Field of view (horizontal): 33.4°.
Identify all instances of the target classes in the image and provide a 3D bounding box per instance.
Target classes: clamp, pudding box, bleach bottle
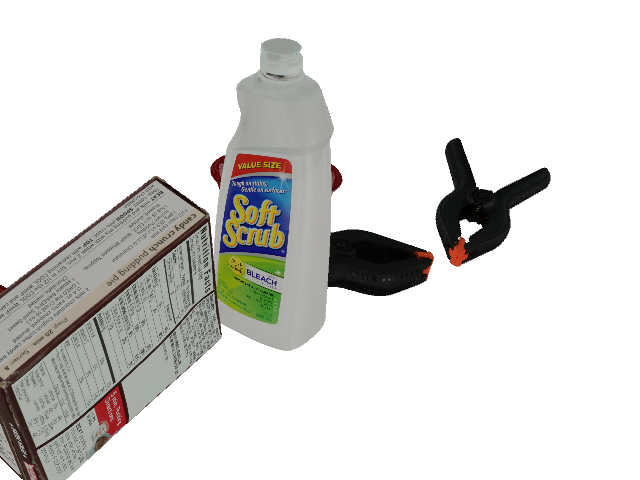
[{"bbox_3d":[0.013,0.024,1.025,0.209,0.036,0.164,8,29,-15],"label":"clamp"},{"bbox_3d":[0.164,-0.045,1.154,0.120,0.039,0.171,23,49,21],"label":"clamp"},{"bbox_3d":[-0.093,0.040,0.449,0.039,0.090,0.113,31,56,24],"label":"pudding box"},{"bbox_3d":[-0.039,-0.037,0.826,0.103,0.251,0.068,24,40,27],"label":"bleach bottle"}]

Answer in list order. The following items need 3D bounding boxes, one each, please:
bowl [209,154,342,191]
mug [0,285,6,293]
[{"bbox_3d":[-0.056,-0.059,1.309,0.162,0.055,0.162,5,26,-3],"label":"bowl"},{"bbox_3d":[-0.238,0.078,0.634,0.093,0.081,0.117,20,24,36],"label":"mug"}]
